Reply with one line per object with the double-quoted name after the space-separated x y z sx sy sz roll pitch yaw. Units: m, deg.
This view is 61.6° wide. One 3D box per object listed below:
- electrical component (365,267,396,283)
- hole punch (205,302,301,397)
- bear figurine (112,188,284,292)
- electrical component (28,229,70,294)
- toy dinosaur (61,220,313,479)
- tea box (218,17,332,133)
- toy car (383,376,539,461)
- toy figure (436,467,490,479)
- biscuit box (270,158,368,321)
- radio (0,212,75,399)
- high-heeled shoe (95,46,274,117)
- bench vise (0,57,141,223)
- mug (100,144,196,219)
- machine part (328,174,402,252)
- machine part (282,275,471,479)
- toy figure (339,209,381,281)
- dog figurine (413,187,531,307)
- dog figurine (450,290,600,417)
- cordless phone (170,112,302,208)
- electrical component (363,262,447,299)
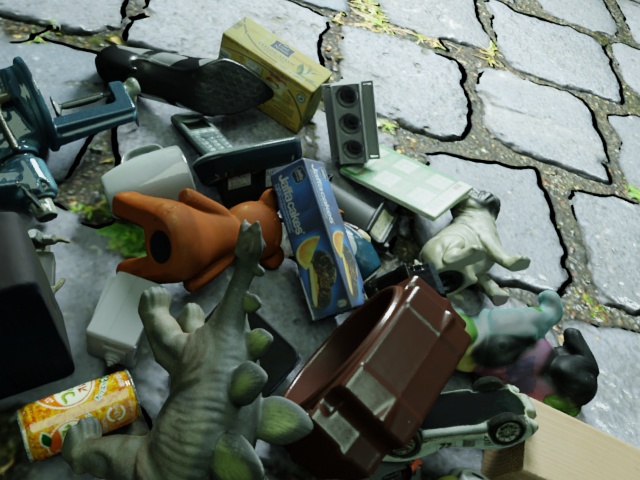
0.092 0.077 0.745 0.094 0.021 0.063 -31 74 -34 "electrical component"
-0.092 0.135 0.609 0.142 0.092 0.116 43 84 7 "hole punch"
-0.138 -0.009 0.672 0.132 0.120 0.196 4 11 31 "bear figurine"
-0.324 0.034 0.601 0.078 0.045 0.102 5 56 -19 "electrical component"
-0.126 0.208 0.459 0.199 0.105 0.471 19 88 36 "toy dinosaur"
-0.078 -0.263 0.862 0.170 0.098 0.068 35 53 2 "tea box"
0.145 0.206 0.616 0.202 0.056 0.074 -7 27 0 "toy car"
0.197 0.326 0.584 0.180 0.082 0.089 40 51 5 "toy figure"
-0.001 -0.002 0.694 0.063 0.059 0.202 -1 70 -63 "biscuit box"
-0.302 0.076 0.469 0.131 0.229 0.073 -17 65 -24 "radio"
-0.206 -0.241 0.816 0.248 0.086 0.145 5 15 -32 "high-heeled shoe"
-0.331 -0.141 0.672 0.240 0.128 0.224 -27 71 -27 "bench vise"
-0.227 -0.078 0.694 0.107 0.080 0.110 -21 66 -22 "mug"
0.053 -0.044 0.804 0.139 0.039 0.084 31 61 -2 "machine part"
0.046 0.141 0.564 0.087 0.201 0.201 45 59 -2 "machine part"
0.022 -0.010 0.751 0.064 0.057 0.154 -37 77 -14 "toy figure"
0.201 -0.005 0.808 0.172 0.121 0.191 10 41 -19 "dog figurine"
0.225 0.158 0.694 0.219 0.108 0.191 -13 66 -23 "dog figurine"
-0.127 -0.140 0.782 0.146 0.088 0.184 -18 47 -29 "cordless phone"
0.122 0.063 0.701 0.119 0.075 0.048 -2 67 -48 "electrical component"
